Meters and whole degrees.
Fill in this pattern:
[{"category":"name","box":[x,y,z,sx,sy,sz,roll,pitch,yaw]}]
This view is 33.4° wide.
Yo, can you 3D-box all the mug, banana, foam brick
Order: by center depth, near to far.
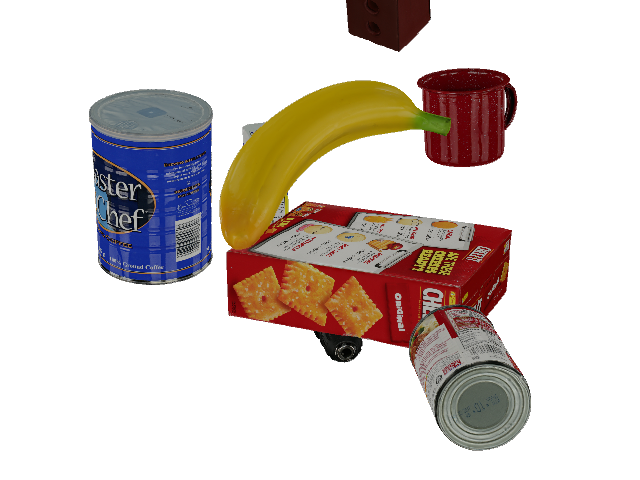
[{"category":"banana","box":[-0.002,-0.057,0.647,0.070,0.037,0.197,31,45,31]},{"category":"foam brick","box":[0.055,-0.203,0.865,0.053,0.051,0.078,25,-32,25]},{"category":"mug","box":[0.156,-0.129,1.098,0.117,0.081,0.093,-20,28,-32]}]

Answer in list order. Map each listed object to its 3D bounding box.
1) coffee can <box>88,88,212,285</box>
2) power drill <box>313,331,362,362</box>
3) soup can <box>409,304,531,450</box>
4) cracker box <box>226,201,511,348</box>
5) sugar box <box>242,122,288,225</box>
[{"category":"coffee can","box":[-0.144,-0.047,0.922,0.103,0.140,0.103,2,28,-1]},{"category":"power drill","box":[0.077,0.066,1.157,0.187,0.057,0.184,-5,28,-9]},{"category":"soup can","box":[0.105,0.095,0.758,0.068,0.068,0.102,0,18,-5]},{"category":"cracker box","box":[0.046,0.030,0.961,0.214,0.072,0.164,9,21,23]},{"category":"sugar box","box":[-0.068,-0.050,1.329,0.048,0.176,0.093,-9,25,-12]}]
